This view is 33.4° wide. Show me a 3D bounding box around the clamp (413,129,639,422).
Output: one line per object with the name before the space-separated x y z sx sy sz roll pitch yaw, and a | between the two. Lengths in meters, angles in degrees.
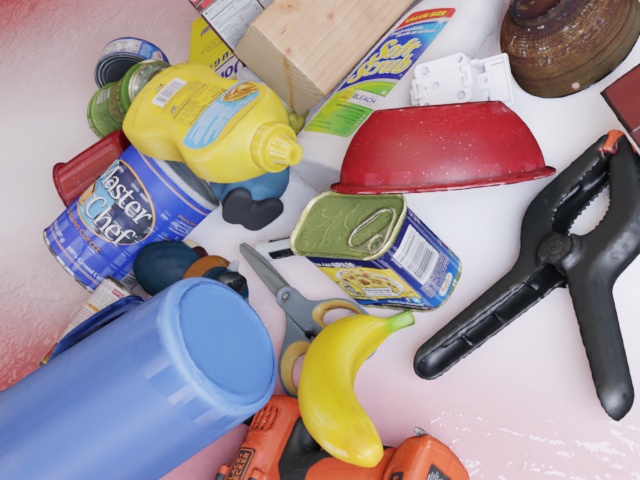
clamp | 0.167 0.020 0.691 0.165 0.036 0.210 16 67 51

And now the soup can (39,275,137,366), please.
soup can | -0.198 0.092 0.975 0.102 0.068 0.069 -54 36 -10

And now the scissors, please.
scissors | -0.031 0.066 0.860 0.202 0.016 0.096 22 77 49

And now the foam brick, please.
foam brick | 0.226 -0.074 0.685 0.053 0.078 0.051 -37 38 16

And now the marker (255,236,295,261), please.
marker | -0.006 0.001 0.902 0.121 0.020 0.020 -11 49 40

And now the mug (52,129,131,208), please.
mug | -0.216 -0.053 1.122 0.081 0.093 0.117 -32 68 13

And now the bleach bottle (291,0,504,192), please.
bleach bottle | 0.077 -0.149 0.922 0.103 0.068 0.250 20 70 52

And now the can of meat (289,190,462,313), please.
can of meat | 0.043 0.010 0.789 0.102 0.083 0.057 3 59 47

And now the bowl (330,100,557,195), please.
bowl | 0.085 -0.068 0.760 0.162 0.161 0.055 3 101 47

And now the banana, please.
banana | 0.018 0.091 0.704 0.070 0.037 0.197 -18 18 17

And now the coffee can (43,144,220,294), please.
coffee can | -0.182 -0.022 1.035 0.140 0.102 0.103 -44 36 7

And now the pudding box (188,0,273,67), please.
pudding box | -0.061 -0.220 1.029 0.090 0.113 0.039 -38 48 5

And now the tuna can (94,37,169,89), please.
tuna can | -0.218 -0.195 1.248 0.086 0.086 0.033 -21 42 32

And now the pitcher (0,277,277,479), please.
pitcher | -0.149 0.118 0.813 0.243 0.149 0.144 -34 -5 32

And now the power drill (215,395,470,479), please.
power drill | -0.005 0.189 0.694 0.188 0.057 0.184 -4 54 44

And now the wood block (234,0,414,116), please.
wood block | 0.028 -0.223 0.973 0.206 0.090 0.091 -49 7 -14

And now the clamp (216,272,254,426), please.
clamp | -0.103 0.110 0.870 0.172 0.039 0.120 -32 64 41

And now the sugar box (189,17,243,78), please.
sugar box | -0.098 -0.194 1.157 0.093 0.048 0.176 -29 39 24

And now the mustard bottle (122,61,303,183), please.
mustard bottle | -0.083 -0.096 0.912 0.192 0.058 0.096 24 64 44
